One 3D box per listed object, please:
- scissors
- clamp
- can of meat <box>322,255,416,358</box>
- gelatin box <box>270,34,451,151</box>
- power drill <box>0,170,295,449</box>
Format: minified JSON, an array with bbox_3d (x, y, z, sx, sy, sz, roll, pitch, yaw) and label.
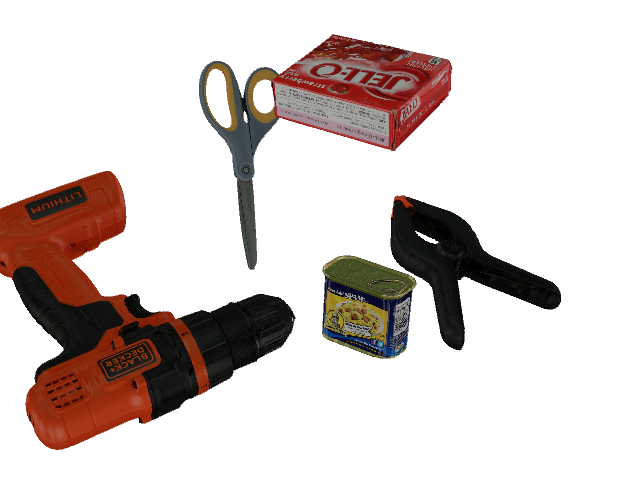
[{"bbox_3d":[-0.060,-0.082,1.043,0.096,0.202,0.016,-22,9,-23],"label":"scissors"},{"bbox_3d":[0.125,0.019,0.928,0.120,0.039,0.171,-8,47,-26],"label":"clamp"},{"bbox_3d":[0.051,0.074,1.174,0.102,0.084,0.057,19,30,29],"label":"can of meat"},{"bbox_3d":[0.026,-0.095,0.663,0.089,0.030,0.073,18,42,27],"label":"gelatin box"},{"bbox_3d":[-0.134,0.036,0.730,0.184,0.057,0.188,-22,52,-22],"label":"power drill"}]
